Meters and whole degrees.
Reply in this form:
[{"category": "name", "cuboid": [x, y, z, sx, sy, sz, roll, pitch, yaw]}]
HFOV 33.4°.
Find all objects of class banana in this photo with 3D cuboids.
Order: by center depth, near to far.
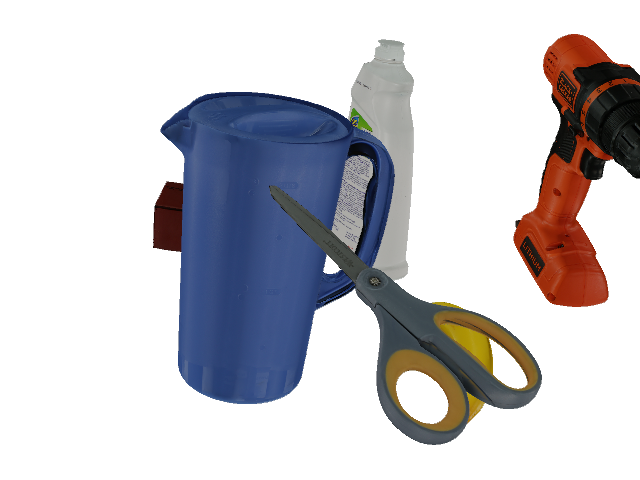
[{"category": "banana", "cuboid": [0.145, 0.120, 1.111, 0.069, 0.037, 0.198, -24, 32, 5]}]

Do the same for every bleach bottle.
[{"category": "bleach bottle", "cuboid": [0.064, -0.088, 1.157, 0.067, 0.251, 0.103, -6, 24, -32]}]

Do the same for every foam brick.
[{"category": "foam brick", "cuboid": [-0.126, -0.022, 1.081, 0.078, 0.051, 0.053, 8, 32, 3]}]

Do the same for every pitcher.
[{"category": "pitcher", "cuboid": [-0.044, 0.008, 0.878, 0.149, 0.243, 0.144, 23, 27, 32]}]

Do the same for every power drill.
[{"category": "power drill", "cuboid": [0.208, -0.044, 0.822, 0.057, 0.188, 0.184, 1, 34, -10]}]

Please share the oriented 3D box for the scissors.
[{"category": "scissors", "cuboid": [0.025, 0.041, 0.591, 0.202, 0.016, 0.096, 31, 52, 20]}]
